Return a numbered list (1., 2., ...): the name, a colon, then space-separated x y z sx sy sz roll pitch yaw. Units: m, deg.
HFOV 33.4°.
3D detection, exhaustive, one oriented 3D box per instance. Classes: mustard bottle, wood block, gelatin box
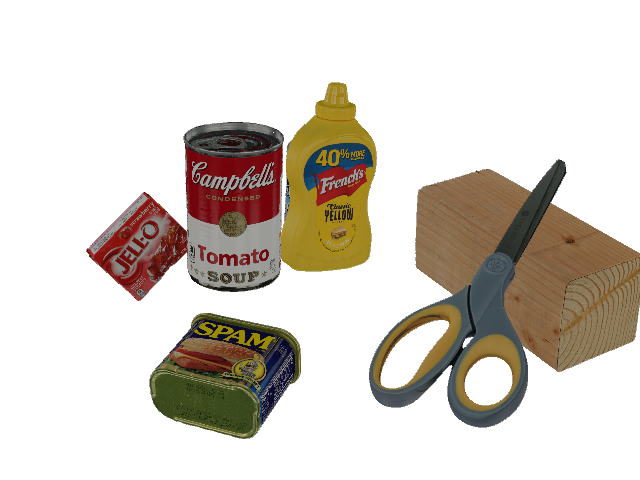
1. mustard bottle: 0.011 -0.066 1.097 0.096 0.192 0.058 -5 21 -25
2. wood block: 0.182 0.019 0.968 0.090 0.090 0.206 -16 32 -26
3. gelatin box: -0.186 0.007 1.112 0.073 0.089 0.030 47 -6 -28

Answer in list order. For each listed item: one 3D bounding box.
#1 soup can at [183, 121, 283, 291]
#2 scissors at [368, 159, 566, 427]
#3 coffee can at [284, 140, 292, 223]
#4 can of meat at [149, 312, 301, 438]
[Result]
1. soup can: -0.060 -0.024 0.740 0.068 0.102 0.068 2 23 -1
2. scissors: 0.113 0.032 0.618 0.201 0.016 0.096 -41 51 -19
3. coffee can: 0.005 -0.054 1.370 0.103 0.140 0.103 3 28 -2
4. can of meat: -0.078 0.110 0.876 0.102 0.057 0.083 11 32 19
